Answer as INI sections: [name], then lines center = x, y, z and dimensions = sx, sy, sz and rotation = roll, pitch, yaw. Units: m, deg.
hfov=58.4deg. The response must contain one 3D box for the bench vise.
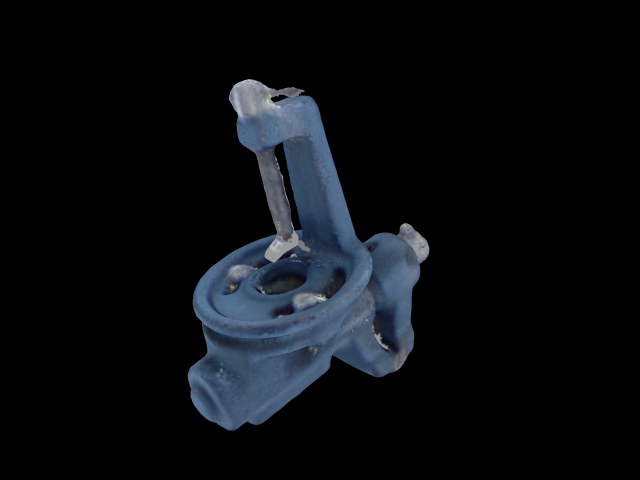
[bench vise]
center = -0.007, 0.000, 0.406
dimensions = 0.121, 0.220, 0.208
rotation = 9, 19, 29
